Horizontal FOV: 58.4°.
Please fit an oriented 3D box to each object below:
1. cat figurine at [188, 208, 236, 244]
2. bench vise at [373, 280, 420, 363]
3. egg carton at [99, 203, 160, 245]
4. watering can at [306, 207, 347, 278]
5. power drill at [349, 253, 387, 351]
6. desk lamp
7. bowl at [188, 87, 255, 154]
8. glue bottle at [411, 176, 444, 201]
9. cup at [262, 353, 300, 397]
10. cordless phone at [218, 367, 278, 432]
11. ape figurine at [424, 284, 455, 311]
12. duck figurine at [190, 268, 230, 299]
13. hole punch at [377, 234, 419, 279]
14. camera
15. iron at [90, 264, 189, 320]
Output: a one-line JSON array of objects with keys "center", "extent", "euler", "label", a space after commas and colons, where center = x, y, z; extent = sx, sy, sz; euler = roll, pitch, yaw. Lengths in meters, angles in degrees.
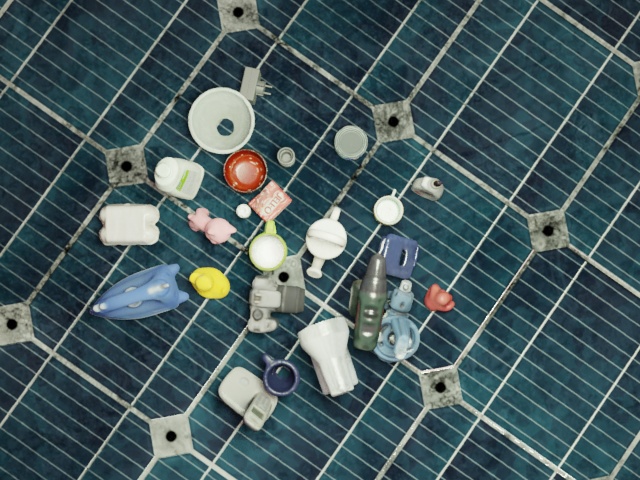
[{"center": [-0.272, -0.033, 1.431], "extent": [0.128, 0.117, 0.067], "euler": [28, 88, 0], "label": "cat figurine"}, {"center": [0.180, 0.204, 1.383], "extent": [0.121, 0.219, 0.207], "euler": [-5, 88, -1], "label": "bench vise"}, {"center": [-0.482, -0.040, 1.451], "extent": [0.150, 0.069, 0.107], "euler": [-2, 88, -1], "label": "egg carton"}, {"center": [0.015, 0.006, 1.398], "extent": [0.101, 0.194, 0.173], "euler": [-2, 88, -1], "label": "watering can"}, {"center": [0.117, 0.146, 1.389], "extent": [0.075, 0.208, 0.230], "euler": [6, 88, -1], "label": "power drill"}, {"center": [0.029, 0.284, 1.381], "extent": [0.118, 0.213, 0.203], "euler": [-19, 89, -1], "label": "desk lamp"}, {"center": [-0.246, -0.298, 1.461], "extent": [0.167, 0.074, 0.167], "euler": [0, 88, -1], "label": "bowl"}, {"center": [0.276, -0.133, 1.419], "extent": [0.078, 0.173, 0.037], "euler": [22, 88, 0], "label": "glue bottle"}, {"center": [-0.104, 0.328, 1.436], "extent": [0.092, 0.095, 0.118], "euler": [-39, 89, -2], "label": "cup"}, {"center": [-0.181, 0.391, 1.387], "extent": [0.147, 0.185, 0.094], "euler": [35, 88, 0], "label": "cordless phone"}, {"center": [0.305, 0.149, 1.452], "extent": [0.076, 0.092, 0.078], "euler": [-22, 89, -2], "label": "ape figurine"}, {"center": [-0.281, 0.110, 1.443], "extent": [0.104, 0.086, 0.077], "euler": [26, 88, 0], "label": "duck figurine"}, {"center": [0.199, 0.041, 1.453], "extent": [0.101, 0.091, 0.109], "euler": [13, 88, -1], "label": "hole punch"}, {"center": [-0.108, 0.164, 1.438], "extent": [0.137, 0.100, 0.143], "euler": [4, 88, -1], "label": "camera"}, {"center": [-0.465, 0.144, 1.410], "extent": [0.258, 0.141, 0.119], "euler": [-19, 89, -2], "label": "iron"}]
